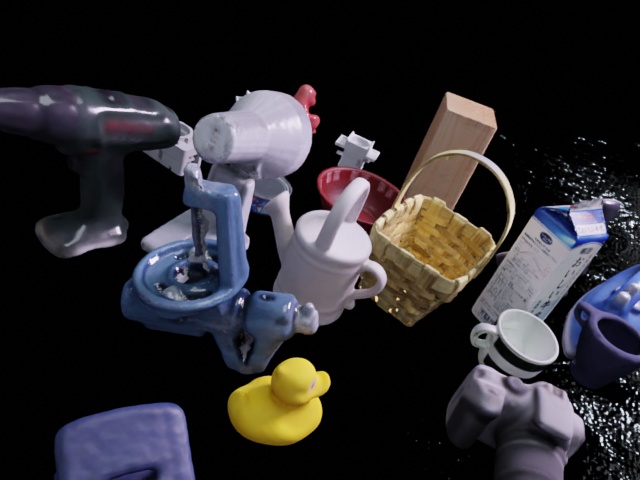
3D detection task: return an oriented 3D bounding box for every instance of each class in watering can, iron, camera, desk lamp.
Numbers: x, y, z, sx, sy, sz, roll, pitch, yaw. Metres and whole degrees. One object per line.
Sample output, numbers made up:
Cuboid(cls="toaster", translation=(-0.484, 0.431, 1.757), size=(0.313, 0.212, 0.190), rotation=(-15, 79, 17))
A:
Cuboid(cls="watering can", translation=(0.006, 0.004, 0.715), size=(0.173, 0.194, 0.101), rotation=(18, 35, -5))
Cuboid(cls="iron", translation=(0.480, 0.097, 0.895), size=(0.259, 0.141, 0.118), rotation=(-17, 50, -42))
Cuboid(cls="camera", translation=(0.218, 0.220, 0.625), size=(0.143, 0.101, 0.137), rotation=(26, 35, 5))
Cuboid(cls="desk lamp", translation=(-0.114, -0.082, 0.747), size=(0.117, 0.213, 0.204), rotation=(30, 36, 12))

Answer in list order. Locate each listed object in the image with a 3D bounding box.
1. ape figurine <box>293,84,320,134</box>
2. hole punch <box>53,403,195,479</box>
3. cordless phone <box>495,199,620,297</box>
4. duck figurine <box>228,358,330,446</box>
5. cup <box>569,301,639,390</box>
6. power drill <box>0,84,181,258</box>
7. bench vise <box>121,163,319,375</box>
Cuboid(cls="ape figurine", translation=(-0.034, -0.263, 1.135), size=(0.076, 0.092, 0.077), rotation=(1, 40, -28))
Cuboid(cls="hole punch", translation=(-0.153, 0.197, 0.463), size=(0.109, 0.091, 0.101), rotation=(-4, 43, -32))
Cuboid(cls="cordless phone", translation=(0.390, 0.000, 0.935), size=(0.148, 0.185, 0.094), rotation=(0, 41, -28))
Cuboid(cls="duck figurine", translation=(-0.038, 0.156, 0.584), size=(0.105, 0.086, 0.077), rotation=(4, 39, -24))
Cuboid(cls="cup", translation=(0.387, 0.154, 0.809), size=(0.092, 0.095, 0.117), rotation=(-5, 43, -33))
Cuboid(cls="power drill", translation=(-0.275, -0.085, 0.668), size=(0.075, 0.208, 0.230), rotation=(41, 39, 25))
Cuboid(cls="bench vise", translation=(-0.096, 0.028, 0.607), size=(0.208, 0.220, 0.121), rotation=(10, 37, -16))
